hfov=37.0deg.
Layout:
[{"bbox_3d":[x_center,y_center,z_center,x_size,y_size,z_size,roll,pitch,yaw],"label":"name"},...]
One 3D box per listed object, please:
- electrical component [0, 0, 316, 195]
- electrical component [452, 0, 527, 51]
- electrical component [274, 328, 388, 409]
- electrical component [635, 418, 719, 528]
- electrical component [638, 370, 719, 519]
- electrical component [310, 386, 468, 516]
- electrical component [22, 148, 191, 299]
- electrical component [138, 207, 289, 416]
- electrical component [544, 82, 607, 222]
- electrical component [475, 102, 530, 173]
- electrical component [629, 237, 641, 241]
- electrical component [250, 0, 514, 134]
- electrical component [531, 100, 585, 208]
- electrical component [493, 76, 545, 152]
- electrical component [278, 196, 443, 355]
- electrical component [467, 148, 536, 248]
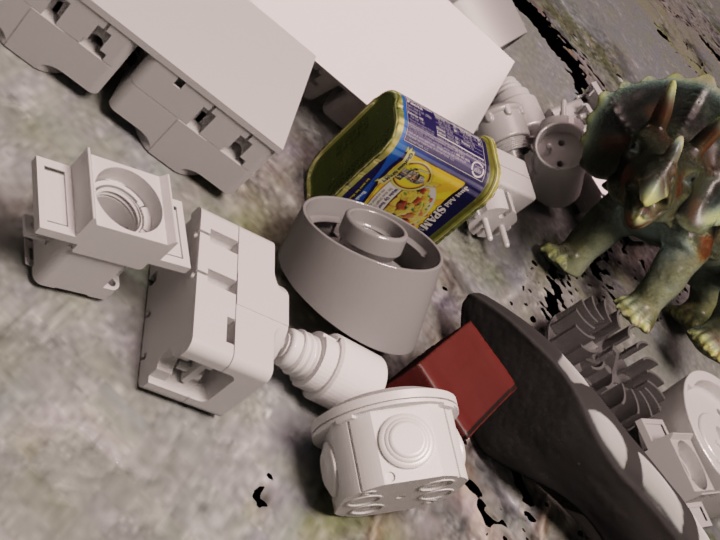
[{"bbox_3d":[-0.125,-0.140,0.633,0.186,0.060,0.105,37,38,-20],"label":"electrical component"},{"bbox_3d":[0.083,-0.178,0.865,0.060,0.108,0.108,57,35,-4],"label":"electrical component"},{"bbox_3d":[-0.021,0.053,0.598,0.078,0.040,0.040,30,41,-28],"label":"electrical component"},{"bbox_3d":[0.209,0.148,0.754,0.042,0.064,0.081,13,50,-52],"label":"electrical component"},{"bbox_3d":[0.258,0.138,0.821,0.108,0.060,0.108,29,41,-29],"label":"electrical component"},{"bbox_3d":[0.017,0.096,0.570,0.080,0.080,0.051,12,56,-43],"label":"electrical component"},{"bbox_3d":[-0.127,-0.019,0.522,0.081,0.064,0.042,17,48,-39],"label":"electrical component"},{"bbox_3d":[-0.074,0.023,0.556,0.056,0.050,0.089,26,43,-31],"label":"electrical component"},{"bbox_3d":[0.212,-0.094,0.964,0.063,0.078,0.121,-22,75,-24],"label":"electrical component"},{"bbox_3d":[0.122,-0.106,0.897,0.048,0.048,0.062,-4,71,-50],"label":"electrical component"},{"bbox_3d":[0.296,-0.077,1.052,0.150,0.062,0.089,-1,61,-49],"label":"electrical component"},{"bbox_3d":[0.004,-0.159,0.754,0.186,0.060,0.105,38,69,-19],"label":"electrical component"},{"bbox_3d":[0.168,-0.103,0.902,0.077,0.044,0.079,72,24,-69],"label":"electrical component"},{"bbox_3d":[0.137,-0.142,0.948,0.040,0.040,0.078,8,54,-45],"label":"electrical component"},{"bbox_3d":[0.000,0.000,0.644,0.099,0.064,0.099,20,22,-8],"label":"electrical component"},{"bbox_3d":[0.097,-0.051,0.816,0.066,0.047,0.076,19,47,-38],"label":"electrical component"}]
